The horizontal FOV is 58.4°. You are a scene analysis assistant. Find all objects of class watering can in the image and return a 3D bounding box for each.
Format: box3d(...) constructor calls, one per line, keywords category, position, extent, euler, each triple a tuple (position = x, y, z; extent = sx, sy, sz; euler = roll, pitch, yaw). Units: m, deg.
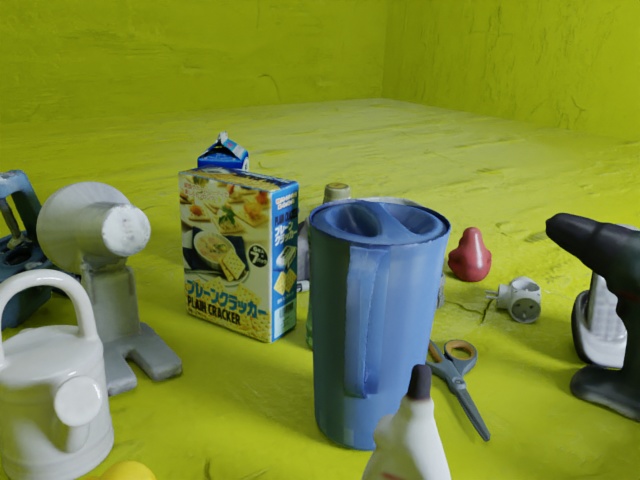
box3d(category="watering can", position=(-0.246, 0.121, 0.529), extent=(0.172, 0.194, 0.101), euler=(13, 23, 25))

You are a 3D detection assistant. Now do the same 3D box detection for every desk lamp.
box3d(category="desk lamp", position=(-0.256, 0.043, 0.703), extent=(0.118, 0.214, 0.202), euler=(-15, 27, -37))

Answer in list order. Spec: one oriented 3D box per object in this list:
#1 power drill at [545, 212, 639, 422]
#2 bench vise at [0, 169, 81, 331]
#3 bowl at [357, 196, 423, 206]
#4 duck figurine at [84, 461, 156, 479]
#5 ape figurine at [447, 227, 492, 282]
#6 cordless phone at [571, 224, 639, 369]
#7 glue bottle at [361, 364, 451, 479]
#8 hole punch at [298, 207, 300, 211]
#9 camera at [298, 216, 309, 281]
box3d(category="power drill", position=(0.354, 0.090, 0.651), extent=(0.228, 0.208, 0.076), euler=(17, 26, 34))
box3d(category="bench vise", position=(-0.407, -0.007, 0.809), extent=(0.121, 0.220, 0.207), euler=(4, 21, 5))
box3d(category="bowl", position=(0.129, -0.029, 1.125), extent=(0.167, 0.075, 0.167), euler=(2, 21, -1))
box3d(category="duck figurine", position=(-0.143, 0.214, 0.446), extent=(0.104, 0.086, 0.077), euler=(7, 21, 11))
box3d(category="ape figurine", position=(0.260, 0.021, 0.984), extent=(0.077, 0.092, 0.076), euler=(4, 21, 5))
box3d(category="cordless phone", position=(0.408, 0.073, 0.733), extent=(0.147, 0.185, 0.094), euler=(3, 21, 2))
box3d(category="glue bottle", position=(0.071, 0.173, 0.454), extent=(0.078, 0.173, 0.037), euler=(10, 22, 19))
box3d(category="hole punch", position=(-0.100, -0.028, 1.075), extent=(0.108, 0.091, 0.101), euler=(19, 26, 36))
box3d(category="camera", position=(0.009, 0.004, 0.991), extent=(0.143, 0.101, 0.136), euler=(-3, 21, -12))
